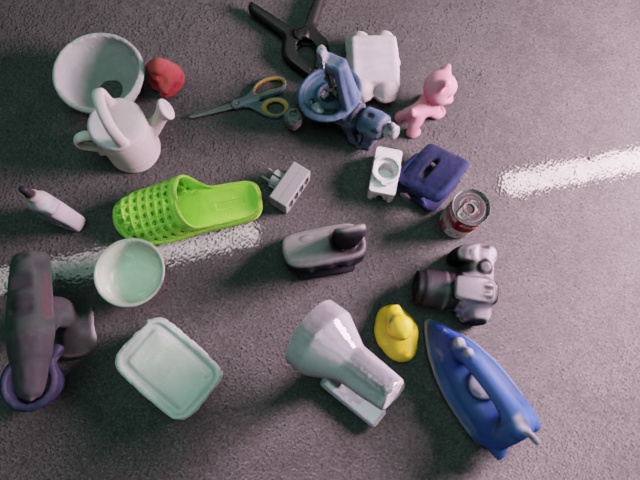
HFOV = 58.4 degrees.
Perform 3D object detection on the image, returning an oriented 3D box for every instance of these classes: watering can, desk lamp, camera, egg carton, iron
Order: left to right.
[{"bbox_3d":[-0.346,-0.202,1.007,0.173,0.194,0.101,-40,81,-10],"label":"watering can"},{"bbox_3d":[0.050,0.202,0.916,0.203,0.213,0.118,38,78,7],"label":"desk lamp"},{"bbox_3d":[0.103,-0.339,1.122,0.107,0.069,0.150,-2,77,-3],"label":"egg carton"},{"bbox_3d":[0.238,0.073,1.012,0.137,0.101,0.143,7,76,0],"label":"camera"},{"bbox_3d":[0.266,0.234,0.953,0.119,0.141,0.258,-34,80,-9],"label":"iron"}]

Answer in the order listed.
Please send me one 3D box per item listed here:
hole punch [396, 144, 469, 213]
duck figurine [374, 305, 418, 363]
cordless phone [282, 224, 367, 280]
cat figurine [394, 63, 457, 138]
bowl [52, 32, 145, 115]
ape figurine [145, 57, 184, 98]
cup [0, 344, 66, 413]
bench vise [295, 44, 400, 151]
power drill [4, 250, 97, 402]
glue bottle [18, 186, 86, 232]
[{"bbox_3d":[0.205,-0.120,1.062,0.101,0.091,0.109,39,78,7],"label":"hole punch"},{"bbox_3d":[0.137,0.159,0.995,0.077,0.086,0.104,-15,77,-5],"label":"duck figurine"},{"bbox_3d":[0.009,0.003,0.976,0.147,0.185,0.094,-14,77,-5],"label":"cordless phone"},{"bbox_3d":[0.208,-0.269,1.084,0.128,0.118,0.067,-41,81,-10],"label":"cat figurine"},{"bbox_3d":[-0.411,-0.303,1.090,0.167,0.075,0.167,1,76,-2],"label":"bowl"},{"bbox_3d":[-0.301,-0.317,1.089,0.076,0.092,0.078,-10,77,-4],"label":"ape figurine"},{"bbox_3d":[-0.456,0.225,0.951,0.091,0.095,0.118,33,78,6],"label":"cup"},{"bbox_3d":[0.054,-0.263,1.024,0.207,0.220,0.121,14,76,1],"label":"bench vise"},{"bbox_3d":[-0.431,0.138,0.915,0.075,0.208,0.229,-13,77,-5],"label":"power drill"},{"bbox_3d":[-0.467,-0.059,0.979,0.078,0.173,0.037,21,77,3],"label":"glue bottle"}]
